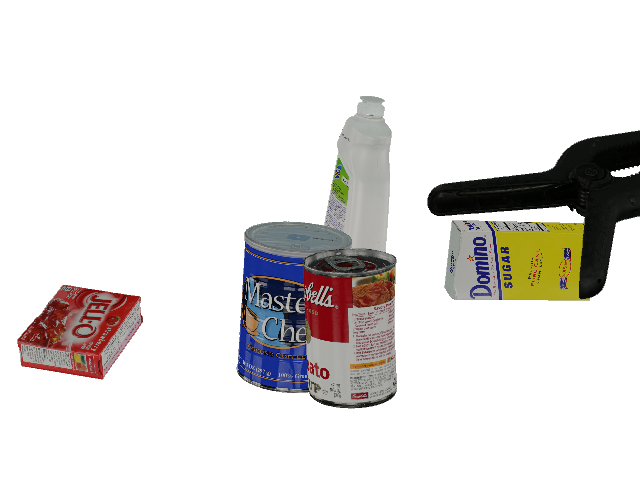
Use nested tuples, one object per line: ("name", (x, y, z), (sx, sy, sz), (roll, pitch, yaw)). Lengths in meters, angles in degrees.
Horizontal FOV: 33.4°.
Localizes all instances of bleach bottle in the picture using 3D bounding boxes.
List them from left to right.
("bleach bottle", (0.046, -0.040, 1.241), (0.068, 0.251, 0.103), (-1, 21, -23))

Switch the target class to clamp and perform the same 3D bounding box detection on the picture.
("clamp", (0.212, -0.032, 0.823), (0.209, 0.036, 0.165), (-23, 40, -23))

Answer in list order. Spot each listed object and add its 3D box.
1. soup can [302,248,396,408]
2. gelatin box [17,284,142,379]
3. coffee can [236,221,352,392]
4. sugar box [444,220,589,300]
("soup can", (0.023, 0.063, 0.780), (0.068, 0.102, 0.068), (-2, 14, 0))
("gelatin box", (-0.199, 0.074, 0.891), (0.073, 0.030, 0.089), (8, 32, 12))
("coffee can", (-0.026, 0.062, 1.030), (0.103, 0.140, 0.103), (4, 16, -1))
("sugar box", (0.245, 0.025, 1.299), (0.176, 0.093, 0.048), (-1, 22, -10))
